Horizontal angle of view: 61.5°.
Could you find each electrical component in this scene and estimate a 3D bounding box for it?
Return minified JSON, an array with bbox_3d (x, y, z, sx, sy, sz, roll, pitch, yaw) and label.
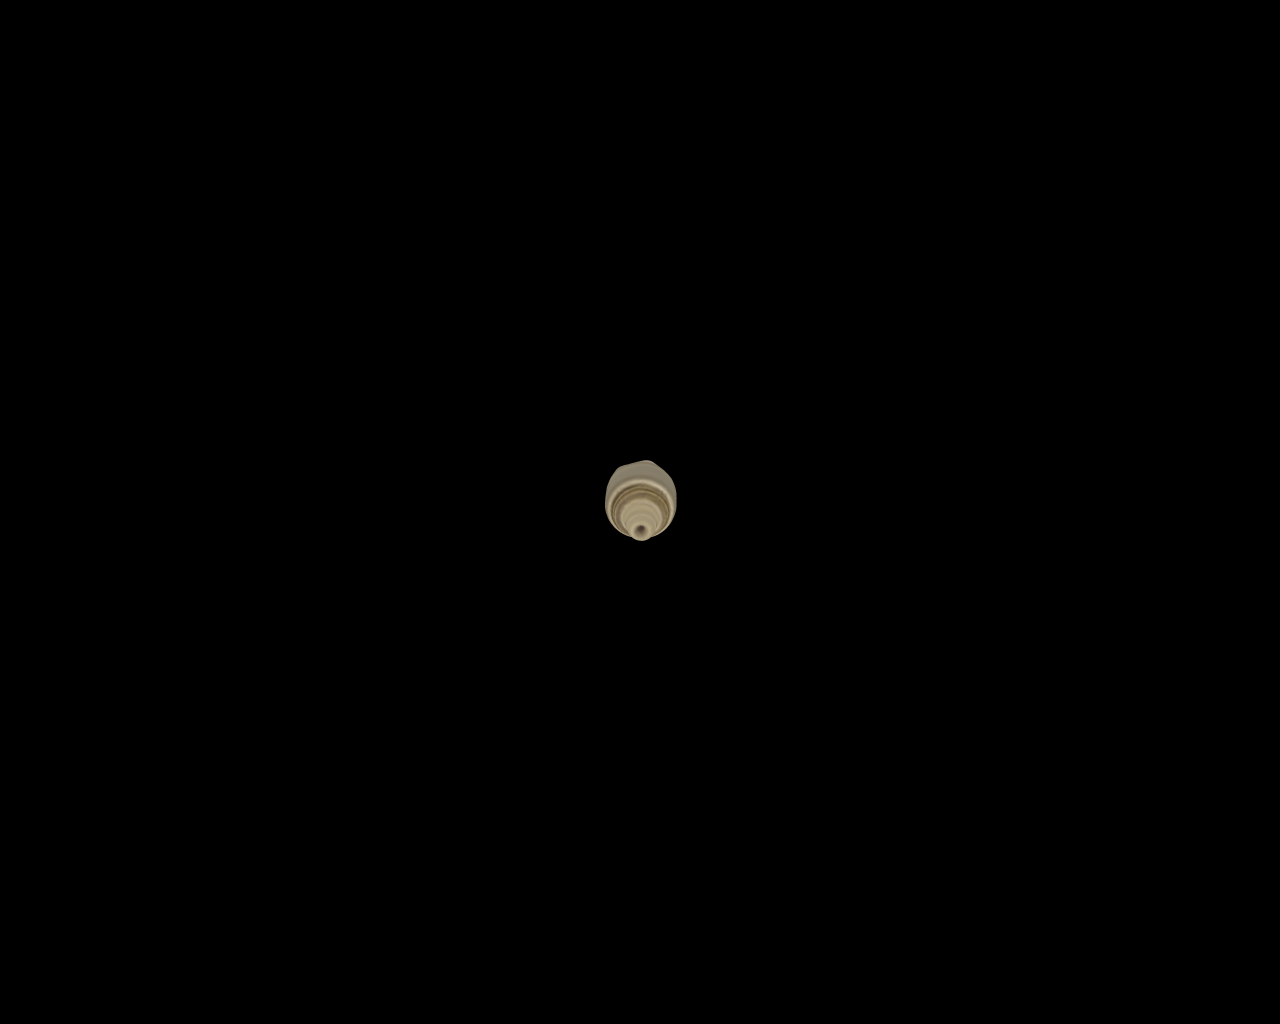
[{"bbox_3d":[0.001,-0.003,0.650,0.043,0.043,0.062,0,27,0],"label":"electrical component"}]
